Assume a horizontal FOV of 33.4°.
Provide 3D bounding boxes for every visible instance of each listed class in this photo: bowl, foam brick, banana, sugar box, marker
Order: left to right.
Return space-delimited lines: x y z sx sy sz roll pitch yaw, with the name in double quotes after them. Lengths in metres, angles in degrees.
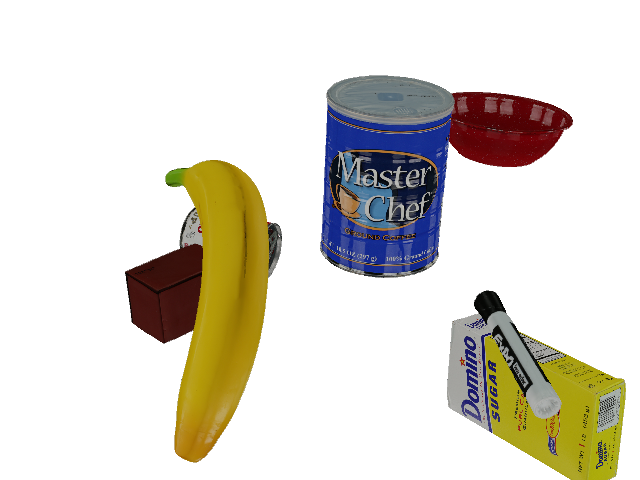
-0.120 0.044 0.919 0.078 0.051 0.053 -24 32 -35 "foam brick"
-0.055 0.022 0.591 0.037 0.198 0.070 19 -45 -29 "banana"
0.208 -0.126 1.242 0.162 0.055 0.162 4 23 -2 "bowl"
0.131 0.073 0.721 0.020 0.020 0.121 0 33 -14 "marker"
0.186 0.138 0.951 0.048 0.093 0.176 -13 23 -36 "sugar box"

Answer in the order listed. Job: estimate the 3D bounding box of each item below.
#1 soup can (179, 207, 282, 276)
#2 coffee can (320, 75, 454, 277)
-0.105 0.002 1.250 0.102 0.068 0.068 13 4 20 "soup can"
0.053 -0.054 0.886 0.103 0.140 0.103 2 26 -1 "coffee can"
